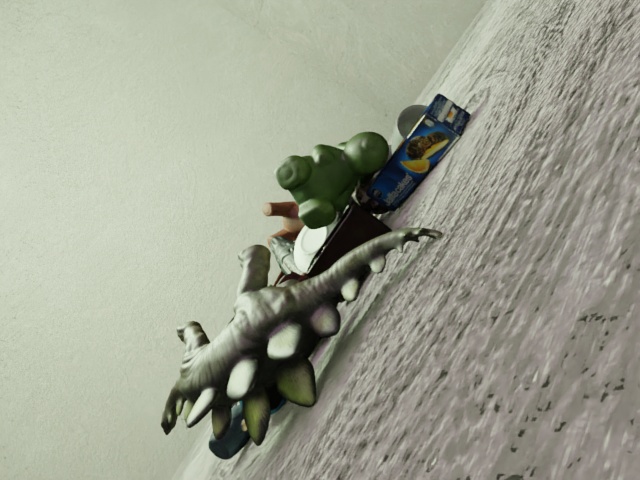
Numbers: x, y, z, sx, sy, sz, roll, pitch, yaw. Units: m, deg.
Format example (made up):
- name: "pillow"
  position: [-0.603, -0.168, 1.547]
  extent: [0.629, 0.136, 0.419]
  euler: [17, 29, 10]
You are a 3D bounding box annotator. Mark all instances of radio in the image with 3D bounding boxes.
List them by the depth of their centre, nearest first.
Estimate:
- name: "radio"
  position: [0.042, 0.014, 0.845]
  extent: [0.131, 0.073, 0.229]
  euler: [-55, 0, 4]

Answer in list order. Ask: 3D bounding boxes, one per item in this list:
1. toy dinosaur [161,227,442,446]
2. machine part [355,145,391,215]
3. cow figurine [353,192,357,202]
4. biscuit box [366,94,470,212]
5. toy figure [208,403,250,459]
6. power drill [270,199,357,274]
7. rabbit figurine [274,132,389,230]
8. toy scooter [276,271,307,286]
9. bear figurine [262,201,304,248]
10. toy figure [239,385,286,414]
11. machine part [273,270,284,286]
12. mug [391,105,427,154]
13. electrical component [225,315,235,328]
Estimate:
- name: "toy dinosaur"
  position: [-0.057, 0.109, 0.615]
  extent: [0.471, 0.105, 0.199]
  euler: [-47, 32, 23]
- name: "machine part"
  position: [0.125, -0.118, 1.021]
  extent: [0.079, 0.079, 0.243]
  euler: [-56, 1, 35]
- name: "cow figurine"
  position: [0.066, -0.102, 1.127]
  extent: [0.068, 0.098, 0.167]
  euler: [-63, -23, -56]
- name: "biscuit box"
  position: [0.145, -0.126, 0.826]
  extent: [0.063, 0.059, 0.202]
  euler: [-58, 2, -38]
- name: "toy figure"
  position: [-0.123, 0.279, 0.868]
  extent: [0.154, 0.064, 0.057]
  euler: [-51, -41, -51]
- name: "power drill"
  position: [-0.002, -0.003, 1.072]
  extent: [0.207, 0.086, 0.232]
  euler: [-42, 38, 7]
- name: "rabbit figurine"
  position: [0.042, -0.108, 0.858]
  extent: [0.170, 0.121, 0.159]
  euler: [-28, 2, 24]
- name: "toy scooter"
  position: [-0.055, 0.104, 0.830]
  extent: [0.135, 0.075, 0.184]
  euler: [-55, -4, -7]
- name: "bear figurine"
  position: [-0.027, -0.036, 1.248]
  extent: [0.132, 0.120, 0.196]
  euler: [-16, 17, -34]
- name: "toy figure"
  position: [-0.086, 0.208, 0.773]
  extent: [0.089, 0.082, 0.180]
  euler: [-54, 4, -6]
- name: "machine part"
  position: [-0.061, 0.125, 1.237]
  extent: [0.201, 0.087, 0.201]
  euler: [-61, -6, 1]
- name: "mug"
  position: [0.160, -0.161, 0.933]
  extent: [0.107, 0.081, 0.109]
  euler: [94, -160, -70]
- name: "electrical component"
  position: [-0.115, 0.194, 0.979]
  extent: [0.115, 0.134, 0.058]
  euler: [-58, 1, 12]
